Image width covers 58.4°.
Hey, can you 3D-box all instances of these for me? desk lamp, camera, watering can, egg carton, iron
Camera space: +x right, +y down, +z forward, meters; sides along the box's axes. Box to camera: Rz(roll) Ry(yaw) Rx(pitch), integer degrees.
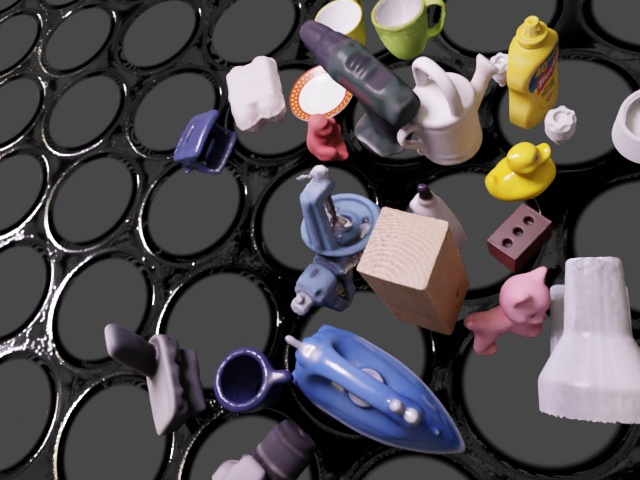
[{"bbox_3d":[0.311,0.117,0.655,0.117,0.214,0.203,-2,66,21],"label":"desk lamp"},{"bbox_3d":[-0.061,0.324,0.772,0.142,0.101,0.137,37,83,31],"label":"camera"},{"bbox_3d":[0.190,-0.210,0.868,0.100,0.194,0.173,29,79,30],"label":"watering can"},{"bbox_3d":[-0.121,-0.280,1.097,0.107,0.070,0.150,-20,60,12],"label":"egg carton"},{"bbox_3d":[0.068,0.199,0.756,0.257,0.142,0.119,25,77,29],"label":"iron"}]

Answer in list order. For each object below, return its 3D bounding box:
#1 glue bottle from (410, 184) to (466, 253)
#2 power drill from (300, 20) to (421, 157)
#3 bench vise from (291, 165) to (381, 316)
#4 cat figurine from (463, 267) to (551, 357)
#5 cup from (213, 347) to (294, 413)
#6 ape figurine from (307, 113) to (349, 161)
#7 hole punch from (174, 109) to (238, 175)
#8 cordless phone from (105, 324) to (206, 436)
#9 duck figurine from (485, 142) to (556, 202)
[{"bbox_3d":[0.160,-0.036,0.811,0.078,0.173,0.037,33,81,31],"label":"glue bottle"},{"bbox_3d":[0.073,-0.232,0.916,0.075,0.209,0.229,-45,59,-3],"label":"power drill"},{"bbox_3d":[0.019,0.004,0.821,0.121,0.220,0.207,2,67,23],"label":"bench vise"},{"bbox_3d":[0.248,0.091,0.749,0.127,0.118,0.067,-27,59,8],"label":"cat figurine"},{"bbox_3d":[-0.083,0.210,0.837,0.117,0.095,0.091,-10,63,17],"label":"cup"},{"bbox_3d":[0.007,-0.182,0.988,0.076,0.092,0.078,14,72,27],"label":"ape figurine"},{"bbox_3d":[-0.228,-0.186,1.083,0.100,0.091,0.109,11,71,26],"label":"hole punch"},{"bbox_3d":[-0.260,0.206,0.857,0.094,0.185,0.147,-29,59,7],"label":"cordless phone"},{"bbox_3d":[0.293,-0.107,0.842,0.104,0.086,0.077,-23,60,11],"label":"duck figurine"}]
